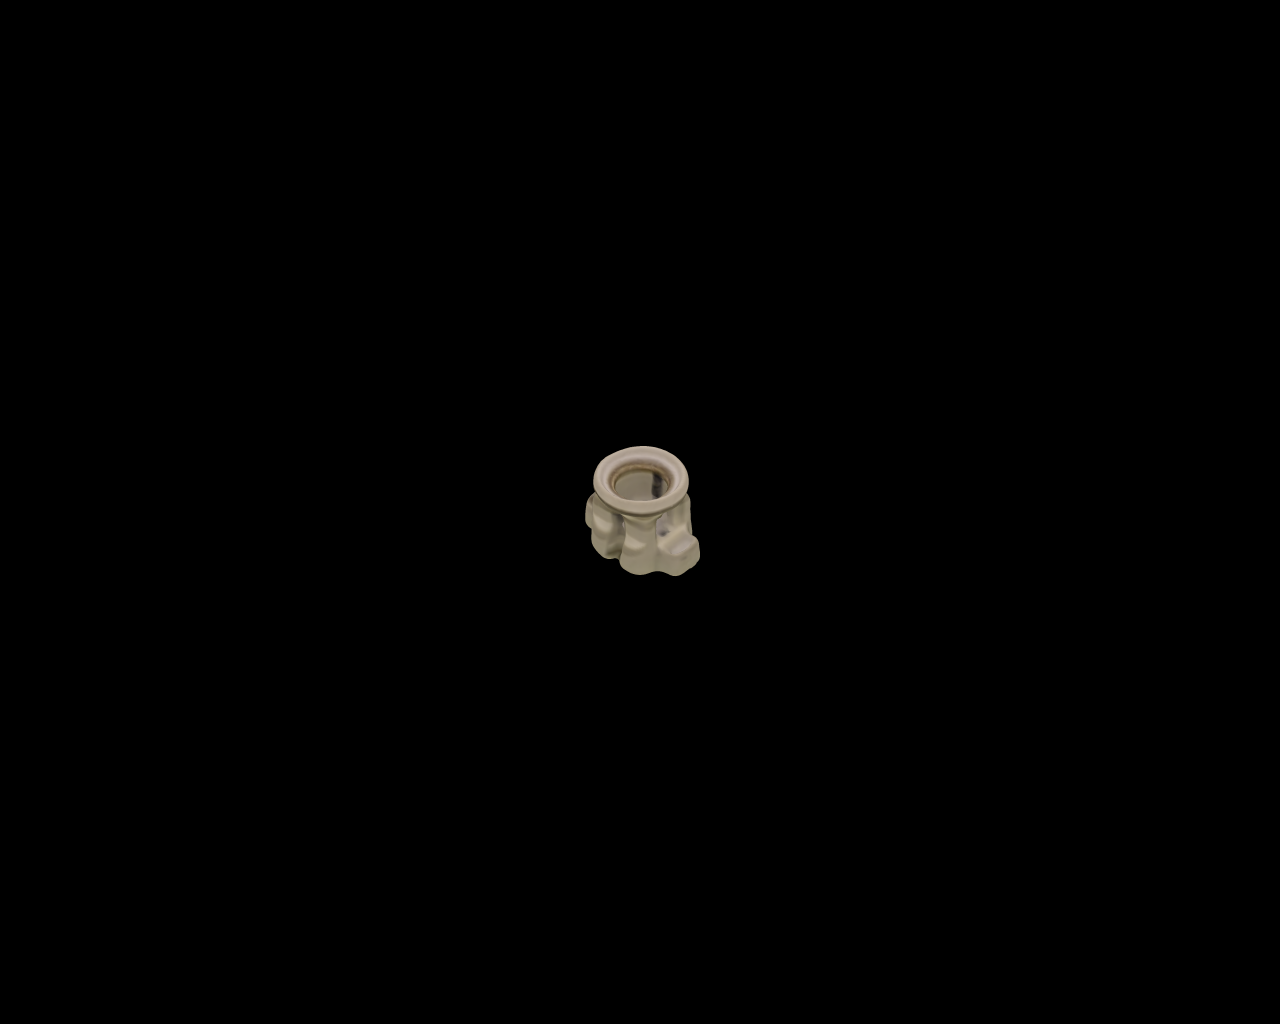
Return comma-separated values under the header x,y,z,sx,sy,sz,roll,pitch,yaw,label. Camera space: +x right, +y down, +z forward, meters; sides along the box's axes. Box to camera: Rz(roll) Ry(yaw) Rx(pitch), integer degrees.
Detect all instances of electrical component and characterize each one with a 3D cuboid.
x,y,z,sx,sy,sz,roll,pitch,yaw,label
0.001,-0.003,0.650,0.078,0.056,0.058,31,51,30,electrical component
